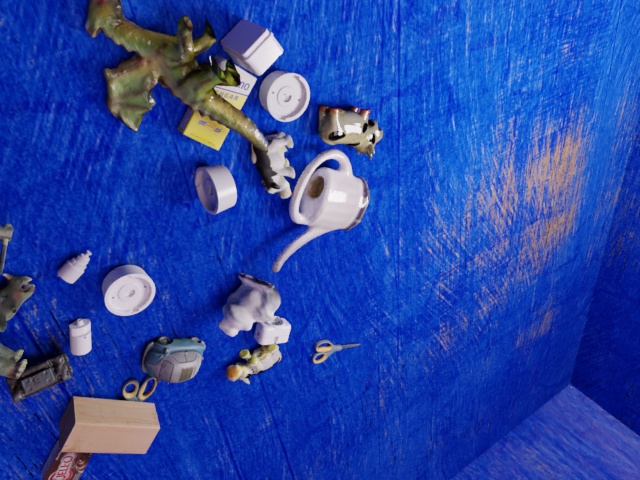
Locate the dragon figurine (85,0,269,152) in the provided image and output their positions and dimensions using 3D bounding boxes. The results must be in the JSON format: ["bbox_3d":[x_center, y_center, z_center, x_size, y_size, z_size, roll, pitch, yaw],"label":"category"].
[{"bbox_3d":[-0.286,-0.290,0.987,0.242,0.402,0.125,-21,36,10],"label":"dragon figurine"}]

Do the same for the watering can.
[{"bbox_3d":[0.004,-0.068,1.344,0.224,0.344,0.105,9,19,-41],"label":"watering can"}]

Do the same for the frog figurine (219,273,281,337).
[{"bbox_3d":[-0.181,0.178,1.326,0.138,0.161,0.121,20,-10,16],"label":"frog figurine"}]
